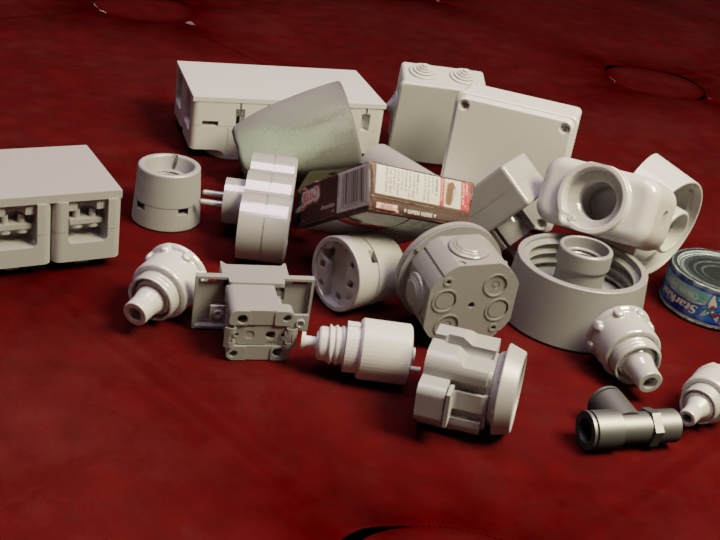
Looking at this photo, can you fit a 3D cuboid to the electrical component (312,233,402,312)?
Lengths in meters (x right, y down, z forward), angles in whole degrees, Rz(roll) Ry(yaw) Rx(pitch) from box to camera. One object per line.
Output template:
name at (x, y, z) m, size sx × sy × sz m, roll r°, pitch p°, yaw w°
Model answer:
electrical component at (0.000, 0.000, 0.786) m, size 0.047 × 0.055 × 0.055 m, roll -9°, pitch 32°, yaw -39°

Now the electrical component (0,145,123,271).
electrical component at (-0.259, -0.041, 0.775) m, size 0.150 × 0.061 × 0.089 m, roll -7°, pitch 31°, yaw -30°

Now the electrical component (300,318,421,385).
electrical component at (0.001, 0.051, 0.699) m, size 0.078 × 0.040 × 0.040 m, roll 8°, pitch 27°, yaw -3°

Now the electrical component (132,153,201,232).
electrical component at (-0.155, -0.063, 0.868) m, size 0.055 × 0.047 × 0.055 m, roll 7°, pitch 27°, yaw -4°

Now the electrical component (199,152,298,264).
electrical component at (-0.091, -0.054, 0.864) m, size 0.074 × 0.052 × 0.138 m, roll 7°, pitch 27°, yaw -4°

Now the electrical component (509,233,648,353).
electrical component at (0.164, 0.009, 0.811) m, size 0.108 × 0.060 × 0.108 m, roll 7°, pitch 27°, yaw -4°

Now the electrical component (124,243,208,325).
electrical component at (-0.135, 0.014, 0.726) m, size 0.048 × 0.048 × 0.062 m, roll 17°, pitch 35°, yaw 16°

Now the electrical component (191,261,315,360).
electrical component at (-0.070, 0.028, 0.720) m, size 0.081 × 0.042 × 0.063 m, roll 2°, pitch 29°, yaw -14°

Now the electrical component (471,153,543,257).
electrical component at (0.119, -0.040, 0.890) m, size 0.075 × 0.083 × 0.047 m, roll 54°, pitch 37°, yaw 2°

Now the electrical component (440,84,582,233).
electrical component at (0.134, -0.102, 0.968) m, size 0.109 × 0.108 × 0.056 m, roll 15°, pitch 25°, yaw 12°

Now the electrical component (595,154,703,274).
electrical component at (0.240, -0.047, 0.909) m, size 0.099 × 0.099 × 0.064 m, roll -16°, pitch 42°, yaw -41°

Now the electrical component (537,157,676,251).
electrical component at (0.192, -0.052, 0.845) m, size 0.095 × 0.053 × 0.059 m, roll 19°, pitch 5°, yaw 31°

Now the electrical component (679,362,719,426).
electrical component at (0.228, 0.086, 0.710) m, size 0.035 × 0.035 × 0.061 m, roll 26°, pitch 33°, yaw 30°

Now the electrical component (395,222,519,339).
electrical component at (0.069, 0.011, 0.759) m, size 0.080 × 0.080 × 0.051 m, roll -2°, pitch 34°, yaw -21°

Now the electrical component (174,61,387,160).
electrical component at (-0.082, -0.156, 1.059) m, size 0.186 × 0.060 × 0.105 m, roll 0°, pitch 28°, yaw -19°

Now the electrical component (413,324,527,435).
electrical component at (0.070, 0.070, 0.667) m, size 0.057 × 0.058 × 0.078 m, roll 12°, pitch 26°, yaw 12°

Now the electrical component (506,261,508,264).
electrical component at (0.083, -0.006, 0.834) m, size 0.062 × 0.043 × 0.043 m, roll 14°, pitch 27°, yaw 7°

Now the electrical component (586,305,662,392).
electrical component at (0.188, 0.058, 0.743) m, size 0.048 × 0.048 × 0.062 m, roll 1°, pitch 34°, yaw -15°

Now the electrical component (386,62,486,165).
electrical component at (0.076, -0.154, 1.066) m, size 0.100 × 0.099 × 0.048 m, roll 6°, pitch 40°, yaw -6°
